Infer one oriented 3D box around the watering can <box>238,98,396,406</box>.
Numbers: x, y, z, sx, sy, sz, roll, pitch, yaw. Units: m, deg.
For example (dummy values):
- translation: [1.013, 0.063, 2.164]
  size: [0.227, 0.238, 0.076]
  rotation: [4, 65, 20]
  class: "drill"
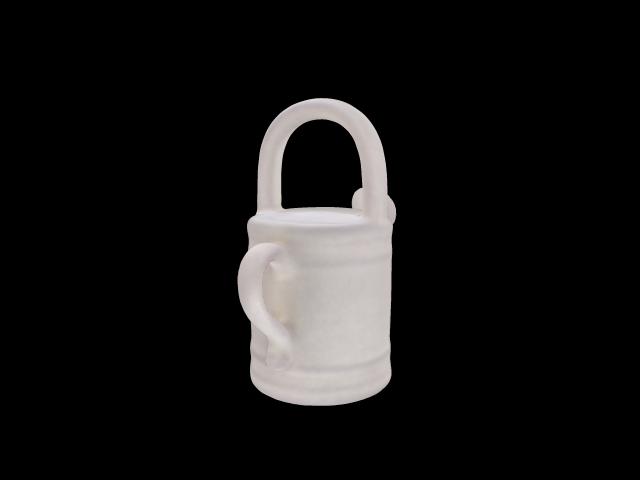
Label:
- translation: [0.002, 0.001, 0.401]
  size: [0.100, 0.194, 0.173]
  rotation: [1, 10, 8]
  class: "watering can"
